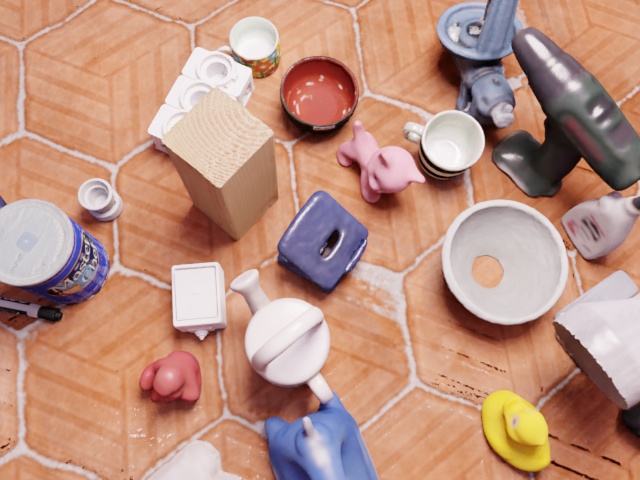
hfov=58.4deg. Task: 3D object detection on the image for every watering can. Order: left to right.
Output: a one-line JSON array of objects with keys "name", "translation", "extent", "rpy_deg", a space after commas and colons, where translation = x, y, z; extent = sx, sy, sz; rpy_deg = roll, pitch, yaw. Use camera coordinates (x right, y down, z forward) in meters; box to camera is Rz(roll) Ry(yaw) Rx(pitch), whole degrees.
[{"name": "watering can", "translation": [-0.044, 0.115, 0.672], "extent": [0.172, 0.194, 0.101], "rpy_deg": [31, 75, 6]}]

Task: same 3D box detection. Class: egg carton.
[{"name": "egg carton", "translation": [-0.164, 0.319, 0.675], "extent": [0.150, 0.069, 0.107], "rpy_deg": [-41, 80, -12]}]

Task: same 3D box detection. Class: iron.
[{"name": "iron", "translation": [0.026, 0.309, 0.650], "extent": [0.119, 0.141, 0.258], "rpy_deg": [-23, 77, -9]}]

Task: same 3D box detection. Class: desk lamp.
[{"name": "desk lamp", "translation": [0.365, 0.103, 0.687], "extent": [0.203, 0.213, 0.118], "rpy_deg": [-33, 78, -11]}]

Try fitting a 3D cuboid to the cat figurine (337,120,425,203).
[{"name": "cat figurine", "translation": [0.082, -0.108, 0.780], "extent": [0.067, 0.118, 0.127], "rpy_deg": [-33, 79, -11]}]

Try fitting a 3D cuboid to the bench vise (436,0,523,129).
[{"name": "bench vise", "translation": [0.243, -0.268, 0.779], "extent": [0.121, 0.220, 0.207], "rpy_deg": [-27, 77, -10]}]

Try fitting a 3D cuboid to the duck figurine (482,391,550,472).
[{"name": "duck figurine", "translation": [0.253, 0.237, 0.710], "extent": [0.077, 0.086, 0.104], "rpy_deg": [-27, 77, -10]}]

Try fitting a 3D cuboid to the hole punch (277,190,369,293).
[{"name": "hole punch", "translation": [0.007, 0.003, 0.759], "extent": [0.101, 0.091, 0.109], "rpy_deg": [33, 76, 6]}]

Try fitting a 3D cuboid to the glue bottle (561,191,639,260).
[{"name": "glue bottle", "translation": [0.379, -0.029, 0.744], "extent": [0.037, 0.173, 0.078], "rpy_deg": [-29, 78, -10]}]

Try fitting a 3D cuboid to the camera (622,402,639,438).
[{"name": "camera", "translation": [0.467, 0.229, 0.716], "extent": [0.136, 0.101, 0.143], "rpy_deg": [33, 76, 6]}]

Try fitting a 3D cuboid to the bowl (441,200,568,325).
[{"name": "bowl", "translation": [0.238, 0.034, 0.771], "extent": [0.167, 0.075, 0.167], "rpy_deg": [1, 75, -3]}]

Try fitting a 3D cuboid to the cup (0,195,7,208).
[{"name": "cup", "translation": [-0.446, -0.016, 0.739], "extent": [0.118, 0.095, 0.092], "rpy_deg": [2, 74, -2]}]

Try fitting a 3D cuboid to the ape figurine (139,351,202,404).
[{"name": "ape figurine", "translation": [-0.182, 0.172, 0.702], "extent": [0.077, 0.092, 0.076], "rpy_deg": [35, 76, 7]}]

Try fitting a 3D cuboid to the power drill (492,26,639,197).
[{"name": "power drill", "translation": [0.308, -0.144, 0.754], "extent": [0.076, 0.208, 0.229], "rpy_deg": [-42, 80, -12]}]
